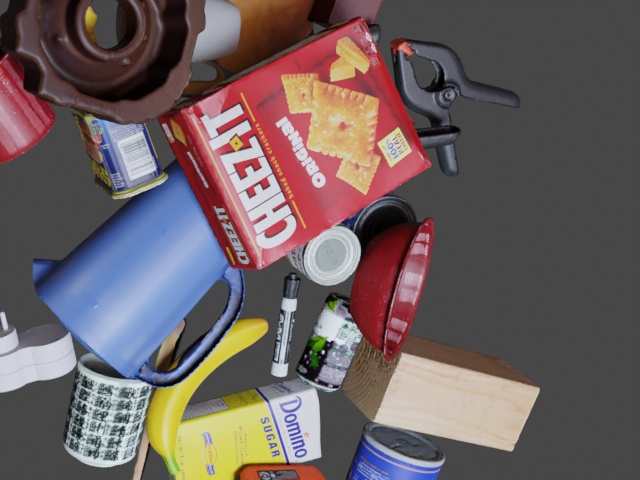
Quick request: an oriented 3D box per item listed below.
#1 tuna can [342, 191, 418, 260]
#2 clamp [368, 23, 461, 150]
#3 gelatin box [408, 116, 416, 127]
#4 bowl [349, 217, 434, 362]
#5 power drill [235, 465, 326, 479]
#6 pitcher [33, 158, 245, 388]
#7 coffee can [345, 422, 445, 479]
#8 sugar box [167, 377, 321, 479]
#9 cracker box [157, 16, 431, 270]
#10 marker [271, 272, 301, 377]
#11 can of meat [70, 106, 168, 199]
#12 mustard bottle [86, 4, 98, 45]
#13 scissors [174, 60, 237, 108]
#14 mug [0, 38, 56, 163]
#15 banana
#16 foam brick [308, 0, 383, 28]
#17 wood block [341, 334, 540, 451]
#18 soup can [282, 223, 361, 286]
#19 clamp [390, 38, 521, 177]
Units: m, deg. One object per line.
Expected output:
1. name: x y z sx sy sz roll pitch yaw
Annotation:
1. tuna can: 0.067 -0.014 1.202 0.086 0.034 0.086 -9 111 -23
2. clamp: 0.026 -0.112 1.110 0.210 0.036 0.164 -35 119 2
3. gelatin box: 0.050 -0.120 1.160 0.089 0.030 0.073 -48 119 -3
4. bowl: 0.073 0.046 1.144 0.055 0.162 0.162 17 103 15
5. power drill: -0.056 0.345 1.229 0.184 0.057 0.188 6 120 -33
6. pitcher: -0.147 0.018 1.058 0.242 0.145 0.149 -46 136 -8
7. coffee can: 0.077 0.303 1.273 0.102 0.103 0.140 14 101 -28
8. sugar box: -0.086 0.220 1.203 0.176 0.048 0.093 -11 112 -20
9. cracker box: -0.019 -0.092 1.003 0.213 0.072 0.164 -32 104 -25
10. marker: -0.038 0.094 1.197 0.020 0.020 0.121 1 107 -25
11. can of meat: -0.194 -0.094 1.015 0.057 0.102 0.084 -24 113 -18
12. mustard bottle: -0.244 -0.237 0.946 0.058 0.096 0.191 -26 116 -16
13. scissors: -0.074 -0.144 1.103 0.201 0.016 0.096 4 107 -26
14. mug: -0.305 -0.119 0.970 0.117 0.093 0.081 -20 124 16
15. banana: -0.131 0.151 1.145 0.069 0.037 0.197 42 67 -23
16. foam brick: 0.031 -0.251 1.095 0.052 0.051 0.078 19 98 -28
17. wood block: 0.143 0.177 1.269 0.205 0.091 0.090 17 100 -29
18. soup can: -0.007 0.001 1.133 0.068 0.102 0.068 -8 111 -23
19. clamp: 0.146 -0.167 1.184 0.120 0.039 0.171 -42 119 -9
